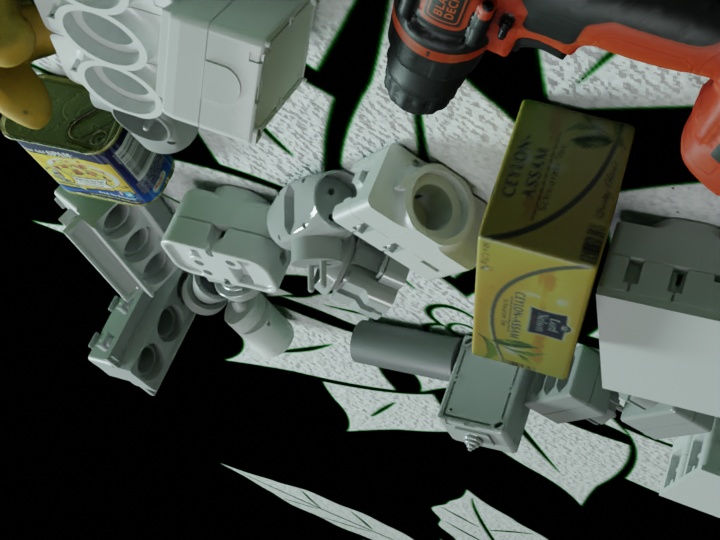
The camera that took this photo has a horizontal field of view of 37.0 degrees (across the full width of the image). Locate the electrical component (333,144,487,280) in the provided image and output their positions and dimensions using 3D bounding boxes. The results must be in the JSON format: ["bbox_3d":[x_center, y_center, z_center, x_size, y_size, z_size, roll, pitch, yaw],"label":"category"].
[{"bbox_3d":[0.038,-0.038,0.715,0.089,0.050,0.056,32,157,-22],"label":"electrical component"}]

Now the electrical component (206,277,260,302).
[{"bbox_3d":[-0.110,-0.005,0.929,0.066,0.048,0.055,8,146,30],"label":"electrical component"}]

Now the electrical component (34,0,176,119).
[{"bbox_3d":[-0.130,-0.152,0.597,0.089,0.061,0.150,18,157,8],"label":"electrical component"}]

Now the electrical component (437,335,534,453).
[{"bbox_3d":[0.112,0.115,0.929,0.062,0.096,0.061,9,155,27],"label":"electrical component"}]

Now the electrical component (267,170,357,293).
[{"bbox_3d":[-0.031,-0.024,0.774,0.043,0.079,0.077,5,167,-29],"label":"electrical component"}]

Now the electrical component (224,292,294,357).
[{"bbox_3d":[-0.101,0.047,1.039,0.043,0.043,0.081,7,153,31],"label":"electrical component"}]

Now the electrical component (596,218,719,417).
[{"bbox_3d":[0.208,0.032,0.704,0.089,0.061,0.150,13,156,21],"label":"electrical component"}]

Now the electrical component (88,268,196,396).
[{"bbox_3d":[-0.202,0.046,1.026,0.063,0.121,0.078,10,155,32],"label":"electrical component"}]

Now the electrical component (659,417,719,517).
[{"bbox_3d":[0.364,0.184,0.904,0.186,0.060,0.105,20,157,5],"label":"electrical component"}]

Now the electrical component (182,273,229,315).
[{"bbox_3d":[-0.138,0.015,0.992,0.045,0.045,0.055,27,153,-12],"label":"electrical component"}]

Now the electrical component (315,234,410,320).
[{"bbox_3d":[0.000,0.000,0.825,0.057,0.058,0.078,23,158,-9],"label":"electrical component"}]

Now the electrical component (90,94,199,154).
[{"bbox_3d":[-0.152,-0.119,0.711,0.079,0.044,0.077,17,157,12],"label":"electrical component"}]

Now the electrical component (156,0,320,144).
[{"bbox_3d":[-0.064,-0.121,0.574,0.061,0.096,0.061,19,128,7],"label":"electrical component"}]

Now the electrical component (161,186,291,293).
[{"bbox_3d":[-0.100,-0.027,0.852,0.095,0.059,0.053,14,156,19],"label":"electrical component"}]

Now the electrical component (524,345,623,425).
[{"bbox_3d":[0.191,0.105,0.899,0.077,0.047,0.066,30,155,-17],"label":"electrical component"}]

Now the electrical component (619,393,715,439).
[{"bbox_3d":[0.229,0.093,0.839,0.077,0.047,0.066,29,156,-16],"label":"electrical component"}]

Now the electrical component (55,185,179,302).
[{"bbox_3d":[-0.204,-0.036,0.917,0.063,0.078,0.121,36,165,28],"label":"electrical component"}]
